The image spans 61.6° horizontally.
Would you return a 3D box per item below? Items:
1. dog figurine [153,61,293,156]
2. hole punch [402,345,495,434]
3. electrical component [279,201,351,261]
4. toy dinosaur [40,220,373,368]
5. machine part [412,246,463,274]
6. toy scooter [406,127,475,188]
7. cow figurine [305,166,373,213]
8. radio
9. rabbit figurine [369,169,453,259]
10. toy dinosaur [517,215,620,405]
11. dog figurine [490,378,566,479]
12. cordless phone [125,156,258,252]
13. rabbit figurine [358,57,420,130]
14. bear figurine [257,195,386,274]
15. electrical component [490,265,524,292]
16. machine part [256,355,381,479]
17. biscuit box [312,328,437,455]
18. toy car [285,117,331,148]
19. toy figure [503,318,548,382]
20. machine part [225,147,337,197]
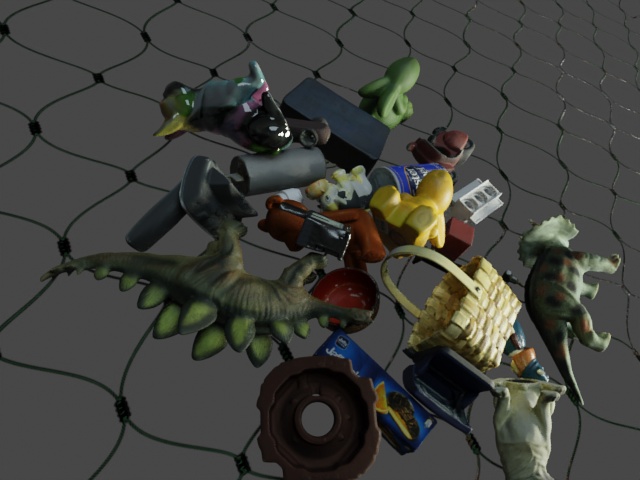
[{"bbox_3d":[-0.178,-0.209,0.951,0.219,0.108,0.191,-25,97,5],"label":"dog figurine"},{"bbox_3d":[0.188,0.234,0.836,0.142,0.115,0.092,34,68,-2],"label":"hole punch"},{"bbox_3d":[-0.012,-0.016,0.831,0.119,0.047,0.075,19,13,-3],"label":"electrical component"},{"bbox_3d":[-0.152,0.072,0.795,0.472,0.105,0.198,15,52,0],"label":"toy dinosaur"},{"bbox_3d":[0.248,0.055,1.029,0.139,0.084,0.039,25,79,8],"label":"machine part"},{"bbox_3d":[0.271,-0.203,1.228,0.135,0.075,0.184,34,53,2],"label":"toy scooter"},{"bbox_3d":[0.040,-0.079,1.011,0.167,0.068,0.098,-23,85,-51],"label":"cow figurine"},{"bbox_3d":[0.030,-0.239,1.139,0.229,0.073,0.131,32,47,-2],"label":"radio"},{"bbox_3d":[0.189,-0.049,0.979,0.122,0.162,0.173,21,60,36],"label":"rabbit figurine"},{"bbox_3d":[0.472,0.103,1.072,0.192,0.131,0.405,22,52,7],"label":"toy dinosaur"},{"bbox_3d":[0.329,0.326,0.863,0.172,0.121,0.190,6,83,-59],"label":"dog figurine"},{"bbox_3d":[-0.206,-0.031,0.862,0.184,0.146,0.089,-42,59,-4],"label":"cordless phone"},{"bbox_3d":[0.149,-0.333,1.200,0.121,0.170,0.159,45,49,11],"label":"rabbit figurine"},{"bbox_3d":[-0.003,-0.006,0.918,0.196,0.120,0.132,3,58,-22],"label":"bear figurine"},{"bbox_3d":[0.353,0.098,1.059,0.078,0.045,0.102,37,49,2],"label":"electrical component"},{"bbox_3d":[-0.003,0.244,0.734,0.179,0.056,0.179,2,71,-5],"label":"machine part"},{"bbox_3d":[0.076,0.227,0.811,0.203,0.059,0.063,42,63,10],"label":"biscuit box"},{"bbox_3d":[-0.080,-0.216,1.048,0.202,0.053,0.089,9,33,11],"label":"toy car"},{"bbox_3d":[0.357,0.198,0.976,0.064,0.058,0.154,14,44,-46],"label":"toy figure"},{"bbox_3d":[-0.077,-0.129,1.001,0.243,0.079,0.079,-14,63,-32],"label":"machine part"}]
